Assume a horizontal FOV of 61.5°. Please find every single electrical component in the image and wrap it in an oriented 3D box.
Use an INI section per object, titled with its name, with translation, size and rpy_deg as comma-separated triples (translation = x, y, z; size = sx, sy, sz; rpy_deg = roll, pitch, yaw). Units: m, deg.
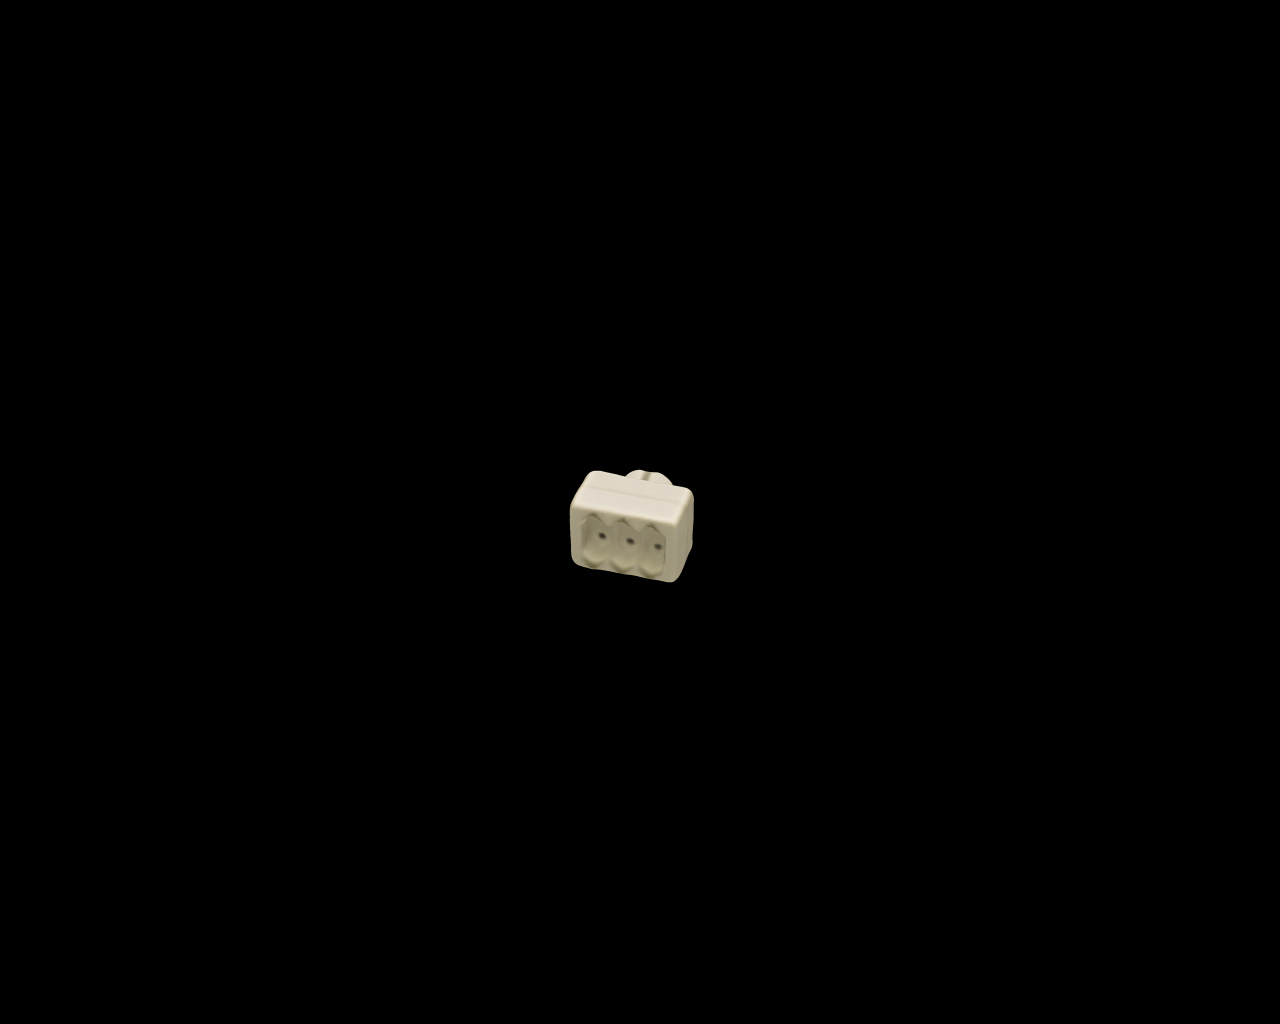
[electrical component]
translation = 0.001, -0.003, 0.650
size = 0.066, 0.047, 0.077
rpy_deg = 11, 40, 13
